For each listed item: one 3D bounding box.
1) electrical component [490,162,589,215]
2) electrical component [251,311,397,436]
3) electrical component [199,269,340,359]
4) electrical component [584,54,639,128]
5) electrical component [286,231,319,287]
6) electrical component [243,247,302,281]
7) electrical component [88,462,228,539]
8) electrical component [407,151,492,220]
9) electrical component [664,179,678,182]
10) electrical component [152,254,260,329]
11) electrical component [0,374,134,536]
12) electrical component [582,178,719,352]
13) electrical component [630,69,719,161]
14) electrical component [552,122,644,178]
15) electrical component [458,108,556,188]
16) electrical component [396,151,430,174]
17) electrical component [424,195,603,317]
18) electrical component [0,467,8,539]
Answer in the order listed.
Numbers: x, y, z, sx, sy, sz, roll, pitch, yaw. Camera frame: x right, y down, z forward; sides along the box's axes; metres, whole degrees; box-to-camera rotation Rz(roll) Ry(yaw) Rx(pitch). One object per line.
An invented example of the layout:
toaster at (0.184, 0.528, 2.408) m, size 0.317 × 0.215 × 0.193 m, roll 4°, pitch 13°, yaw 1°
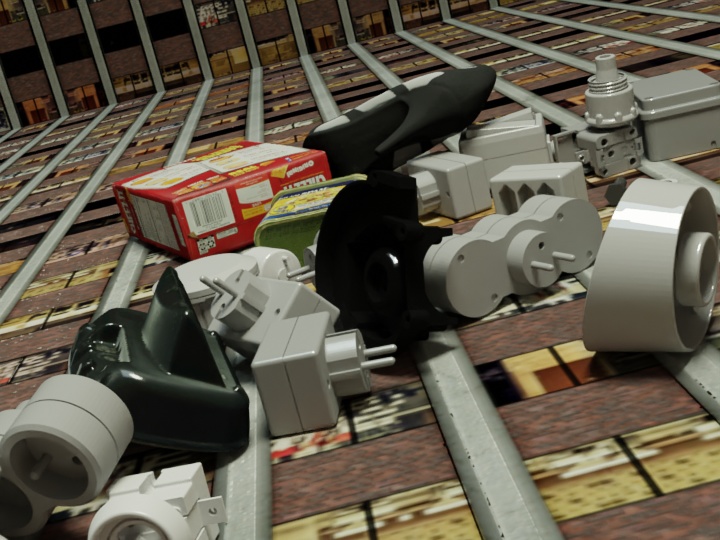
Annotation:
electrical component at (0.156, -0.064, 0.876) m, size 0.066 × 0.047 × 0.077 m, roll 1°, pitch 22°, yaw 40°
electrical component at (-0.016, 0.056, 0.627) m, size 0.077 × 0.047 × 0.065 m, roll -12°, pitch 17°, yaw 9°
electrical component at (-0.071, 0.025, 0.699) m, size 0.083 × 0.076 × 0.047 m, roll 6°, pitch 64°, yaw 55°
electrical component at (0.222, -0.160, 0.960) m, size 0.048 × 0.062 × 0.048 m, roll -10°, pitch 22°, yaw 4°
electrical component at (-0.018, -0.006, 0.833) m, size 0.079 × 0.044 × 0.077 m, roll -21°, pitch 18°, yaw -21°
electrical component at (-0.081, 0.001, 0.868) m, size 0.040 × 0.040 × 0.078 m, roll -26°, pitch 20°, yaw -33°
electrical component at (-0.096, 0.119, 0.495) m, size 0.066 × 0.048 × 0.055 m, roll -12°, pitch 9°, yaw 8°
electrical component at (0.064, -0.073, 0.975) m, size 0.076 × 0.047 × 0.083 m, roll -20°, pitch 18°, yaw -19°
electrical component at (0.201, -0.027, 0.693) m, size 0.048 × 0.062 × 0.048 m, roll -13°, pitch 17°, yaw 4°
electrical component at (-0.111, 0.022, 0.806) m, size 0.080 × 0.051 × 0.080 m, roll -13°, pitch 17°, yaw 4°
electrical component at (-0.168, 0.092, 0.549) m, size 0.138 × 0.052 × 0.073 m, roll -31°, pitch 21°, yaw 30°
electrical component at (0.160, -0.001, 0.592) m, size 0.064 × 0.099 × 0.099 m, roll 5°, pitch 24°, yaw 33°
electrical component at (0.296, -0.148, 1.013) m, size 0.078 × 0.057 × 0.113 m, roll -12°, pitch 17°, yaw 7°
electrical component at (0.222, -0.112, 0.987) m, size 0.081 × 0.042 × 0.064 m, roll -19°, pitch 21°, yaw -14°
electrical component at (0.145, -0.116, 1.025) m, size 0.096 × 0.061 × 0.061 m, roll -10°, pitch 17°, yaw 12°
electrical component at (0.047, -0.119, 1.141) m, size 0.055 × 0.045 × 0.045 m, roll -13°, pitch 17°, yaw 6°
electrical component at (0.112, -0.009, 0.724) m, size 0.138 × 0.052 × 0.074 m, roll -22°, pitch 19°, yaw -27°
electrical component at (-0.188, 0.131, 0.496) m, size 0.076 × 0.083 × 0.047 m, roll 30°, pitch 30°, yaw 9°
